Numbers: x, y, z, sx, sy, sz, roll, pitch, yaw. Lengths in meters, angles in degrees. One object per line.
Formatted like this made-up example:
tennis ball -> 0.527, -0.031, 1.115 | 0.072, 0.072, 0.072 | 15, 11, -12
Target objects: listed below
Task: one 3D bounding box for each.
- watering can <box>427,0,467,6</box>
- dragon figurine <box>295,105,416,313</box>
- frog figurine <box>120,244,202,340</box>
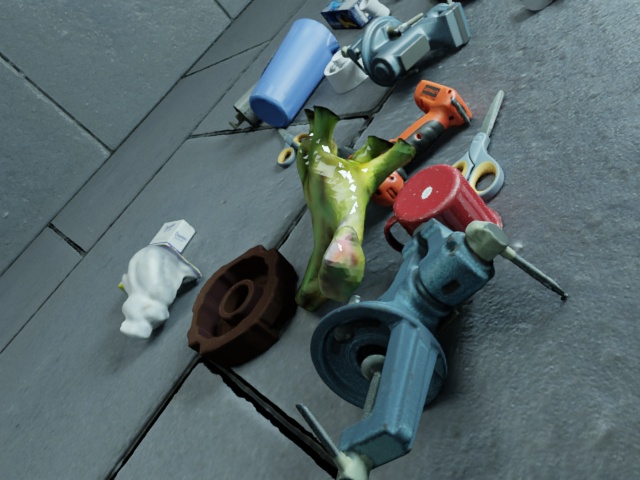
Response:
watering can -> 0.270, -0.550, 1.028 | 0.344, 0.103, 0.228 | -21, 37, 60
dragon figurine -> 0.002, -0.033, 0.650 | 0.413, 0.122, 0.242 | -134, 63, -79
frog figurine -> -0.305, 0.089, 0.911 | 0.138, 0.120, 0.162 | 14, 50, 36
